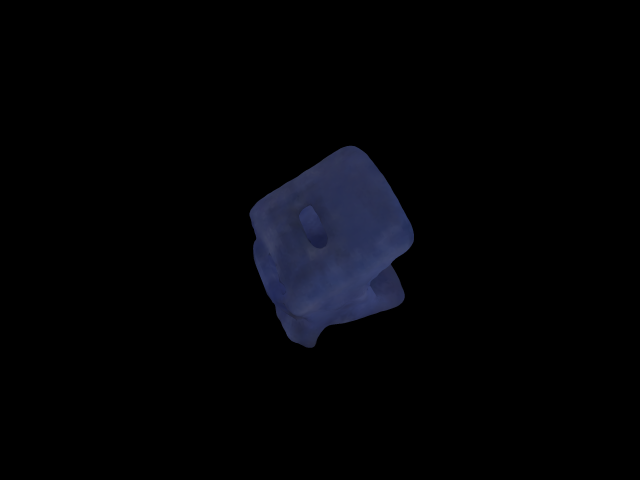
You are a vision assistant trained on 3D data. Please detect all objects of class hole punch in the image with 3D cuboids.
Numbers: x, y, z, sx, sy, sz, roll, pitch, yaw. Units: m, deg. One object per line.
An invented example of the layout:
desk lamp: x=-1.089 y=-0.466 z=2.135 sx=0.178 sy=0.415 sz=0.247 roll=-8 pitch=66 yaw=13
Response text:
hole punch: x=0.004 y=0.001 z=0.400 sx=0.101 sy=0.091 sz=0.108 roll=-17 pitch=51 yaw=-14
